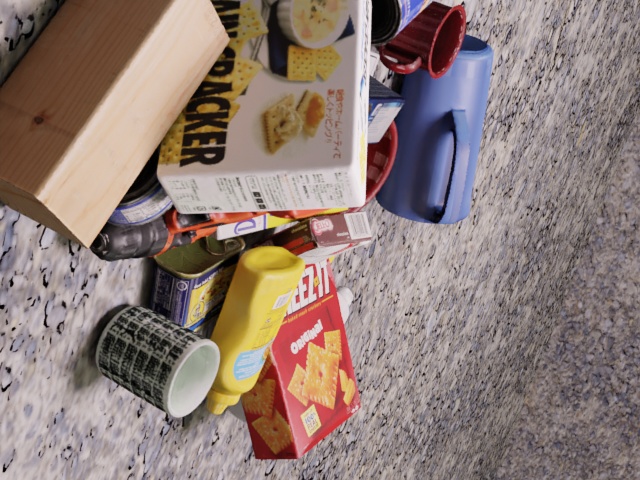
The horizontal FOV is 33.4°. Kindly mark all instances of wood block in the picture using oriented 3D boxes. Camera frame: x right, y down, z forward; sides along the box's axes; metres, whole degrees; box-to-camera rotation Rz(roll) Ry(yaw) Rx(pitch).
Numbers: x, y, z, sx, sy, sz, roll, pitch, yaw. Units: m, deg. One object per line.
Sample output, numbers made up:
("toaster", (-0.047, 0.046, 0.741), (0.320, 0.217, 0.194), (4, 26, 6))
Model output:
("wood block", (-0.170, -0.112, 0.819), (0.206, 0.091, 0.090), (-58, 155, -15))

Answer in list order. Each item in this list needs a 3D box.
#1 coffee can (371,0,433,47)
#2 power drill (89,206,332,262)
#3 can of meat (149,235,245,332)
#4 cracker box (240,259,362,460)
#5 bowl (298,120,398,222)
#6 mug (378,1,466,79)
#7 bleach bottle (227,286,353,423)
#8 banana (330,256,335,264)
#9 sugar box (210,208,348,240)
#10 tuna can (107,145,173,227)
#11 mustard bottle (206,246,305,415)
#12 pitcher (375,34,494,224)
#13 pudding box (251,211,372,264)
("coffee can", (0.080, -0.288, 1.159), (0.140, 0.103, 0.103), (-47, 151, -36))
("power drill", (-0.094, -0.029, 0.961), (0.184, 0.188, 0.057), (-25, 101, -63))
("can of meat", (-0.129, 0.043, 1.103), (0.101, 0.057, 0.084), (-33, 144, -50))
("cracker box", (-0.032, 0.130, 1.265), (0.163, 0.072, 0.214), (-25, 105, -57))
("bowl", (0.012, -0.096, 1.232), (0.161, 0.055, 0.162), (-25, 137, -26))
("mug", (0.116, -0.247, 1.304), (0.117, 0.082, 0.093), (-53, 154, -26))
("bleach bottle", (-0.029, 0.132, 1.402), (0.250, 0.068, 0.103), (-45, 149, -44))
("banana", (0.008, -0.020, 1.366), (0.069, 0.037, 0.198), (0, 112, -46))
("sugar box", (-0.041, -0.062, 1.126), (0.175, 0.048, 0.093), (-17, 132, -36))
("tuna can", (-0.160, -0.056, 0.902), (0.086, 0.086, 0.033), (-57, 154, -18))
("mustard bottle", (-0.081, 0.103, 1.131), (0.096, 0.058, 0.192), (-22, 137, -63))
("pitcher", (0.161, -0.147, 1.431), (0.144, 0.149, 0.243), (-30, 136, -51))
("pudding box", (-0.008, 0.001, 1.195), (0.113, 0.090, 0.039), (-5, 76, -54))
